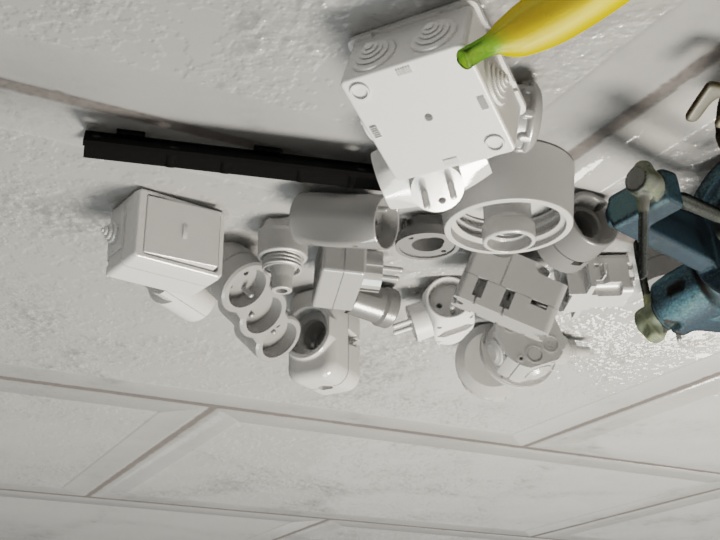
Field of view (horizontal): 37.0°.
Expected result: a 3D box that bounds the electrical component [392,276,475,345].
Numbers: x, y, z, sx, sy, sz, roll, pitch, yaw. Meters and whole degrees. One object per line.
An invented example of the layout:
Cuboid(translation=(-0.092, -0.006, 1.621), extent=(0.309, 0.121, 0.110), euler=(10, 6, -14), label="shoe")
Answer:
Cuboid(translation=(0.070, 0.046, 1.056), extent=(0.079, 0.043, 0.077), euler=(-18, 157, -4), label="electrical component")

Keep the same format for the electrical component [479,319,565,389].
Cuboid(translation=(0.166, 0.076, 1.098), extent=(0.080, 0.080, 0.051), euler=(4, 151, -10), label="electrical component")

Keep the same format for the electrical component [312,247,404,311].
Cuboid(translation=(0.000, 0.000, 0.960), extent=(0.076, 0.047, 0.083), euler=(6, 154, -6), label="electrical component")

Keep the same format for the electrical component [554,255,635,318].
Cuboid(translation=(0.217, 0.011, 0.993), extent=(0.064, 0.042, 0.081), euler=(-3, 157, -3), label="electrical component")

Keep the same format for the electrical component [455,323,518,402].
Cuboid(translation=(0.142, 0.101, 1.155), extent=(0.080, 0.080, 0.051), euler=(-2, 162, 5), label="electrical component")

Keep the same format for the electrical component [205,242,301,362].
Cuboid(translation=(-0.109, 0.022, 0.994), extent=(0.052, 0.074, 0.138), euler=(-41, 143, -13), label="electrical component")

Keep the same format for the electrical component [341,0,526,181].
Cuboid(translation=(0.046, -0.108, 0.667), extent=(0.100, 0.048, 0.099), euler=(-13, 130, 26), label="electrical component")

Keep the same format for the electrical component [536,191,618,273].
Cuboid(translation=(0.177, -0.032, 0.879), extent=(0.055, 0.055, 0.047), euler=(10, 151, -23), label="electrical component")

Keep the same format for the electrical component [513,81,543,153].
Cuboid(translation=(0.090, -0.105, 0.721), extent=(0.062, 0.048, 0.048), euler=(6, 157, 1), label="electrical component")

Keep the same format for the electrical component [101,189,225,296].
Cuboid(translation=(-0.163, -0.024, 0.881), extent=(0.096, 0.061, 0.061), euler=(16, 152, -33), label="electrical component")

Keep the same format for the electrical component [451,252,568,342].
Cuboid(translation=(0.135, 0.019, 0.965), extent=(0.089, 0.055, 0.050), euler=(23, 169, 6), label="electrical component")

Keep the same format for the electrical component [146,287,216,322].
Cuboid(translation=(-0.172, 0.014, 0.993), extent=(0.043, 0.043, 0.081), euler=(-10, 155, 21), label="electrical component")

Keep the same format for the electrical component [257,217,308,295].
Cuboid(translation=(-0.066, -0.011, 0.913), extent=(0.043, 0.062, 0.043), euler=(0, 157, 0), label="electrical component")

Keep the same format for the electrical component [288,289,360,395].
Cuboid(translation=(-0.037, 0.068, 1.053), extent=(0.054, 0.095, 0.059), euler=(-13, 153, 27), label="electrical component")

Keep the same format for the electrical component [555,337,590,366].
Cuboid(translation=(0.223, 0.089, 1.183), extent=(0.061, 0.035, 0.035), euler=(3, 157, -14), label="electrical component")

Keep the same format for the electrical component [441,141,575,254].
Cuboid(translation=(0.114, -0.048, 0.831), extent=(0.108, 0.060, 0.108), euler=(0, 157, 0), label="electrical component")

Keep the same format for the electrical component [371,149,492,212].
Cuboid(translation=(0.052, -0.067, 0.749), extent=(0.077, 0.079, 0.044), euler=(-19, 122, 9), label="electrical component")

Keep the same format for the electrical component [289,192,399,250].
Cuboid(translation=(-0.004, -0.039, 0.864), extent=(0.077, 0.043, 0.079), euler=(4, -177, 28), label="electrical component")

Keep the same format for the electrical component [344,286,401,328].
Cuboid(translation=(0.010, 0.032, 1.043), extent=(0.046, 0.040, 0.040), euler=(18, 151, -25), label="electrical component")

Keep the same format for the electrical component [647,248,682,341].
Cuboid(translation=(0.290, 0.028, 0.992), extent=(0.052, 0.073, 0.138), euler=(-7, 156, 15), label="electrical component")
